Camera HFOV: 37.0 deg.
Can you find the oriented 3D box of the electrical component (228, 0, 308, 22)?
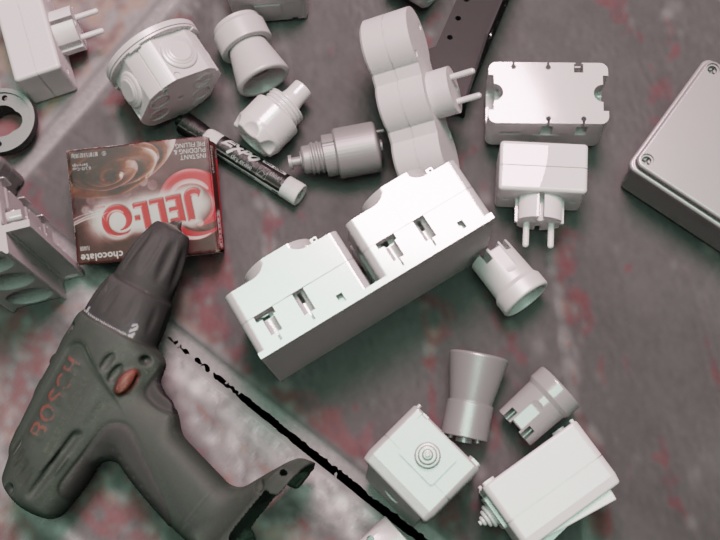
[{"bbox_3d":[-0.078,-0.258,0.877,0.062,0.061,0.096,-4,76,2],"label":"electrical component"}]

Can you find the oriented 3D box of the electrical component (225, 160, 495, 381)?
[{"bbox_3d":[0.000,0.000,0.786,0.186,0.105,0.060,-31,76,-5],"label":"electrical component"}]

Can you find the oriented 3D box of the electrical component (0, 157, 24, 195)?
[{"bbox_3d":[-0.316,-0.070,0.843,0.096,0.061,0.061,27,79,9],"label":"electrical component"}]

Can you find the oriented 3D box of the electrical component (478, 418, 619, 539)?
[{"bbox_3d":[0.129,0.159,0.762,0.096,0.061,0.061,-35,77,-5],"label":"electrical component"}]

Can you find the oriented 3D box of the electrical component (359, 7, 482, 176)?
[{"bbox_3d":[0.055,-0.132,0.816,0.074,0.052,0.138,-14,98,19],"label":"electrical component"}]

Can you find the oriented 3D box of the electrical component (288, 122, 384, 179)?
[{"bbox_3d":[-0.017,-0.091,0.843,0.078,0.040,0.040,-11,76,0],"label":"electrical component"}]

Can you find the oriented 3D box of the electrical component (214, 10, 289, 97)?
[{"bbox_3d":[-0.088,-0.174,0.865,0.045,0.045,0.055,-26,76,-3],"label":"electrical component"}]

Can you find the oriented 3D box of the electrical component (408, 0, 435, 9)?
[{"bbox_3d":[0.059,-0.288,0.881,0.074,0.052,0.138,33,80,10],"label":"electrical component"}]

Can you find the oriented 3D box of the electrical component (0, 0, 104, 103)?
[{"bbox_3d":[-0.247,-0.192,0.877,0.076,0.047,0.083,-18,76,-2],"label":"electrical component"}]

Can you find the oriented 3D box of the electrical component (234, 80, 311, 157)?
[{"bbox_3d":[-0.066,-0.123,0.852,0.043,0.043,0.062,41,80,11],"label":"electrical component"}]

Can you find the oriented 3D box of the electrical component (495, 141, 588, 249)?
[{"bbox_3d":[0.137,-0.054,0.822,0.066,0.047,0.076,3,76,4],"label":"electrical component"}]

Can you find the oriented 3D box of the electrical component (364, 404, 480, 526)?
[{"bbox_3d":[0.041,0.140,0.754,0.061,0.096,0.062,-44,77,-8],"label":"electrical component"}]

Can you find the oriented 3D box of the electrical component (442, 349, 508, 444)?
[{"bbox_3d":[0.082,0.095,0.792,0.044,0.044,0.065,11,82,6],"label":"electrical component"}]

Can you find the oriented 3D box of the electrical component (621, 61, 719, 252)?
[{"bbox_3d":[0.275,-0.083,0.817,0.109,0.056,0.108,36,80,11],"label":"electrical component"}]

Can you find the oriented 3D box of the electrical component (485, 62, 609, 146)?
[{"bbox_3d":[0.143,-0.126,0.835,0.089,0.055,0.050,1,76,3],"label":"electrical component"}]

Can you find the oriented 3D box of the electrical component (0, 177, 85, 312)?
[{"bbox_3d":[-0.263,-0.018,0.797,0.079,0.121,0.063,-14,73,0],"label":"electrical component"}]

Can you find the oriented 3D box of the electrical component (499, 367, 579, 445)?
[{"bbox_3d":[0.130,0.100,0.789,0.046,0.040,0.040,-42,78,-1],"label":"electrical component"}]

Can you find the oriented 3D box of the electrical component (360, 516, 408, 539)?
[{"bbox_3d":[0.017,0.230,0.759,0.077,0.044,0.079,-43,78,-7],"label":"electrical component"}]

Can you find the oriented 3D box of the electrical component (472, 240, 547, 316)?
[{"bbox_3d":[0.112,0.005,0.813,0.040,0.040,0.046,-35,71,-6],"label":"electrical component"}]

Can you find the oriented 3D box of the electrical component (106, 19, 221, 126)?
[{"bbox_3d":[-0.154,-0.156,0.847,0.080,0.080,0.051,-33,82,-5],"label":"electrical component"}]
